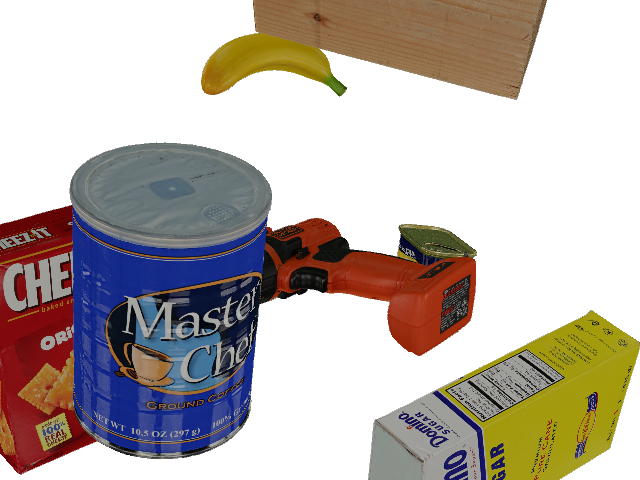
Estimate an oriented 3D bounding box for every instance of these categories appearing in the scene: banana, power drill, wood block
[{"bbox_3d":[-0.051,-0.175,1.049,0.197,0.070,0.037,-10,-35,-46],"label":"banana"},{"bbox_3d":[0.012,0.034,0.826,0.188,0.057,0.184,15,23,30],"label":"power drill"},{"bbox_3d":[0.061,-0.187,0.786,0.206,0.090,0.091,16,-27,10],"label":"wood block"}]

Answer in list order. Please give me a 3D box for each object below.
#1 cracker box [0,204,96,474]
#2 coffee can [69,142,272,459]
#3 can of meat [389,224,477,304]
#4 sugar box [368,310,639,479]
[{"bbox_3d":[-0.224,0.082,0.967,0.163,0.214,0.072,-19,30,-34],"label":"cracker box"},{"bbox_3d":[-0.083,0.032,0.580,0.102,0.140,0.103,5,30,-3],"label":"coffee can"},{"bbox_3d":[0.110,0.038,1.069,0.057,0.084,0.102,4,15,-16],"label":"can of meat"},{"bbox_3d":[0.107,0.115,0.623,0.175,0.093,0.048,-24,42,-33],"label":"sugar box"}]
